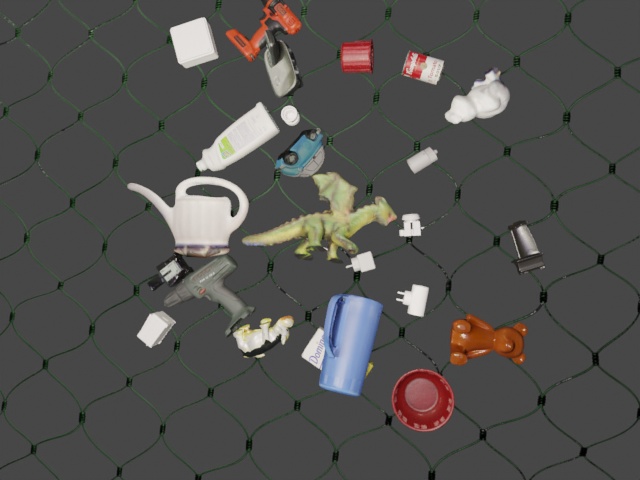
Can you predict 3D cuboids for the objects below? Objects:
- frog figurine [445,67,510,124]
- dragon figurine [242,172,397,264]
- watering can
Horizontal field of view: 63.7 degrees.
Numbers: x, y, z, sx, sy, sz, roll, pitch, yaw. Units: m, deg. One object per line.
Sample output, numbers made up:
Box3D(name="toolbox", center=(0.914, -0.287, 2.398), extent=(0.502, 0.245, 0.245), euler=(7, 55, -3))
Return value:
Box3D(name="frog figurine", center=(0.412, -0.350, 1.341), extent=(0.121, 0.137, 0.161), euler=(45, 73, -22))
Box3D(name="dragon figurine", center=(0.004, -0.071, 1.413), extent=(0.410, 0.120, 0.246), euler=(9, 72, 5))
Box3D(name="watering can", center=(-0.369, -0.064, 1.435), extent=(0.347, 0.104, 0.225), euler=(1, 88, 6))
